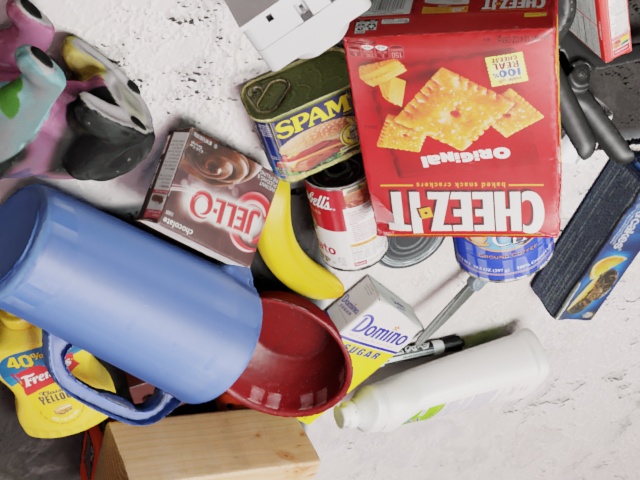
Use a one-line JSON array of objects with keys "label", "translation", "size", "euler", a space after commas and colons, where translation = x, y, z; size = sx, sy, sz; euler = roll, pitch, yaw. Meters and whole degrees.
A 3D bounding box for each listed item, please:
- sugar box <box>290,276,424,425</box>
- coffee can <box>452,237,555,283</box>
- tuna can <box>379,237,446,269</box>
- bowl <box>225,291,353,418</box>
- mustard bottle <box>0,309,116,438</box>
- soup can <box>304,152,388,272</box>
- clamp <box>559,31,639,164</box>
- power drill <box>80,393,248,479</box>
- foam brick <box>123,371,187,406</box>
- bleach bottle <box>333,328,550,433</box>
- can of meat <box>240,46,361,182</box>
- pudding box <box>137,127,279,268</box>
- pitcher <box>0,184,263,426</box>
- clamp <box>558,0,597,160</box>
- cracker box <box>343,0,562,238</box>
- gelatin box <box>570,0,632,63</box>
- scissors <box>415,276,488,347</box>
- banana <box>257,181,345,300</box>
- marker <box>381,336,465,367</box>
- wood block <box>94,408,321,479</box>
[{"label": "sugar box", "translation": [0.020, 0.124, 1.173], "size": [0.176, 0.048, 0.093], "euler": [-40, 136, 15]}, {"label": "coffee can", "translation": [0.173, -0.043, 1.041], "size": [0.102, 0.103, 0.140], "euler": [-22, 132, -6]}, {"label": "tuna can", "translation": [0.086, -0.012, 1.085], "size": [0.086, 0.034, 0.086], "euler": [-13, 135, -14]}, {"label": "bowl", "translation": [-0.040, 0.106, 1.091], "size": [0.162, 0.055, 0.162], "euler": [9, 128, 11]}, {"label": "mustard bottle", "translation": [-0.262, 0.110, 1.015], "size": [0.096, 0.058, 0.191], "euler": [-15, 135, -5]}, {"label": "soup can", "translation": [0.025, -0.029, 1.006], "size": [0.068, 0.068, 0.102], "euler": [-19, 129, -8]}, {"label": "clamp", "translation": [0.237, -0.141, 0.991], "size": [0.171, 0.120, 0.039], "euler": [10, 172, -12]}, {"label": "power drill", "translation": [-0.168, 0.241, 1.186], "size": [0.187, 0.057, 0.185], "euler": [-5, 129, -25]}, {"label": "foam brick", "translation": [-0.160, 0.138, 1.095], "size": [0.078, 0.051, 0.053], "euler": [-18, 136, -10]}, {"label": "bleach bottle", "translation": [0.136, 0.172, 1.236], "size": [0.250, 0.068, 0.103], "euler": [-11, 152, -23]}, {"label": "can of meat", "translation": [-0.009, -0.108, 0.934], "size": [0.102, 0.057, 0.084], "euler": [-24, 139, -3]}, {"label": "pudding box", "translation": [-0.096, -0.036, 0.940], "size": [0.113, 0.039, 0.090], "euler": [27, 75, -39]}, {"label": "pitcher", "translation": [-0.183, 0.057, 0.950], "size": [0.145, 0.149, 0.242], "euler": [-27, 138, 33]}, {"label": "clamp", "translation": [0.180, -0.170, 0.929], "size": [0.165, 0.036, 0.210], "euler": [18, 120, 13]}, {"label": "cracker box", "translation": [0.115, -0.098, 0.879], "size": [0.164, 0.072, 0.213], "euler": [1, 133, 15]}, {"label": "gelatin box", "translation": [0.235, -0.209, 0.931], "size": [0.030, 0.089, 0.073], "euler": [-27, 137, -4]}, {"label": "scissors", "translation": [0.170, 0.028, 1.153], "size": [0.201, 0.016, 0.096], "euler": [-35, 130, -7]}, {"label": "banana", "translation": [-0.025, 0.006, 1.046], "size": [0.069, 0.037, 0.198], "euler": [-23, 137, -4]}, {"label": "marker", "translation": [0.113, 0.130, 1.243], "size": [0.121, 0.020, 0.020], "euler": [-9, 134, -18]}, {"label": "wood block", "translation": [-0.118, 0.239, 1.107], "size": [0.205, 0.090, 0.091], "euler": [-1, 127, -29]}]
